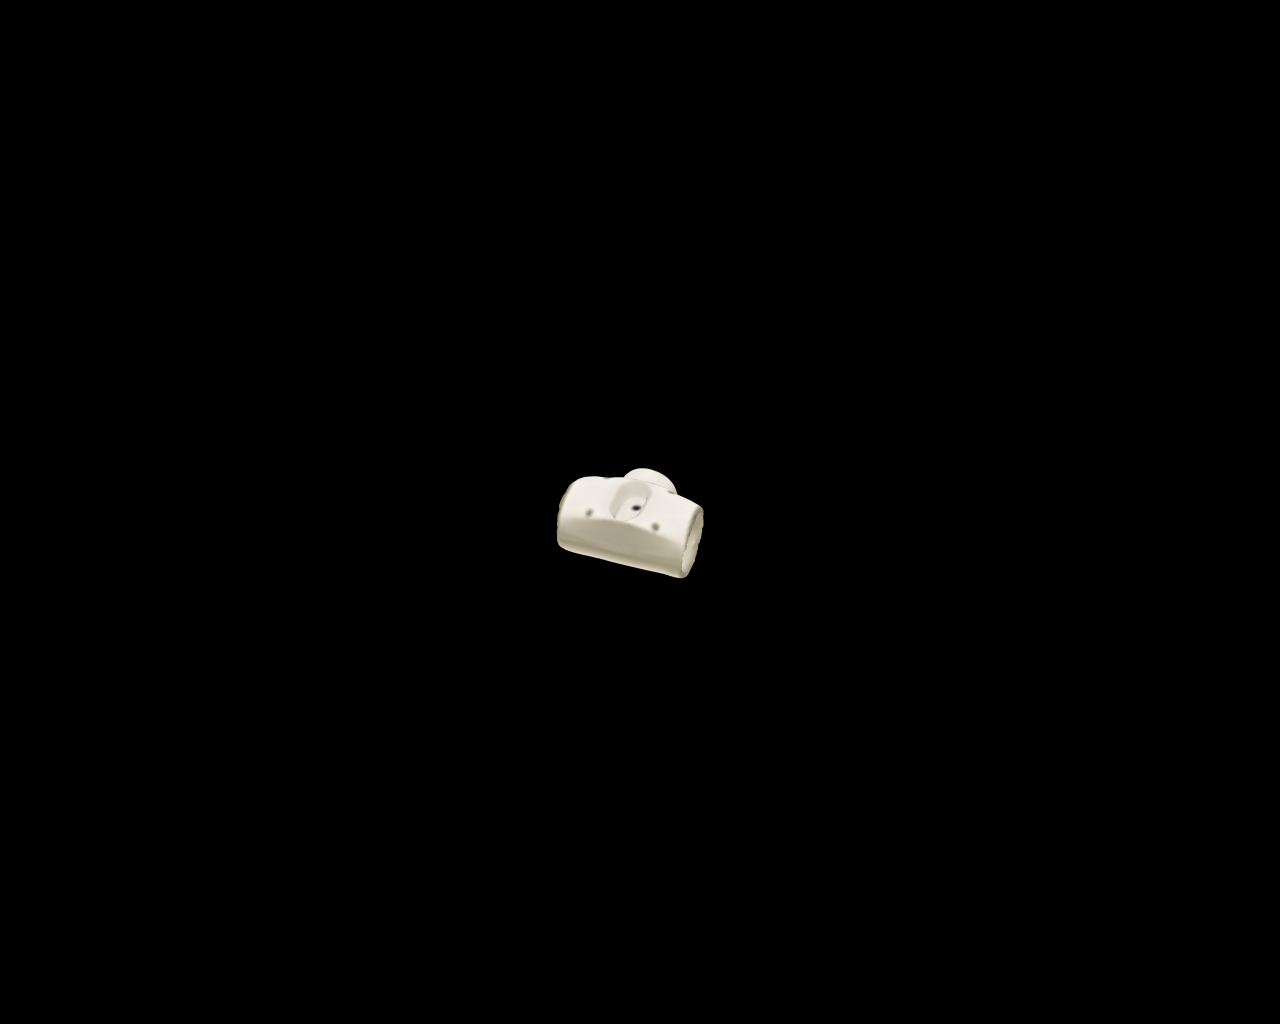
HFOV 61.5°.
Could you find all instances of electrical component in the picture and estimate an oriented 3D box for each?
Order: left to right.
[{"bbox_3d":[0.001,-0.003,0.650,0.077,0.043,0.079,14,44,15],"label":"electrical component"}]
